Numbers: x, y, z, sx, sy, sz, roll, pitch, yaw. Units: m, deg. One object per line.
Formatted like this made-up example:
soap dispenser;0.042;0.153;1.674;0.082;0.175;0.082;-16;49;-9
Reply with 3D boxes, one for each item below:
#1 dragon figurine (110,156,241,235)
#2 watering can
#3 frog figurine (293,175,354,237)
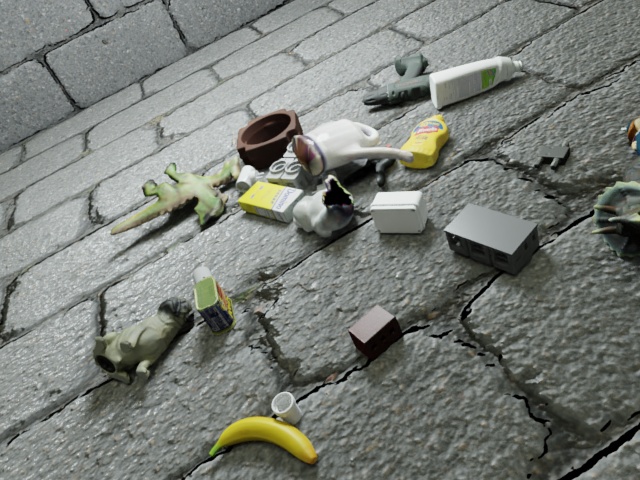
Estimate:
dragon figurine;-0.388;-0.113;1.500;0.244;0.119;0.417;21;57;34
watering can;0.065;-0.238;1.333;0.226;0.102;0.353;-25;35;-19
frog figurine;0.004;-0.063;1.242;0.156;0.122;0.141;-45;39;40
